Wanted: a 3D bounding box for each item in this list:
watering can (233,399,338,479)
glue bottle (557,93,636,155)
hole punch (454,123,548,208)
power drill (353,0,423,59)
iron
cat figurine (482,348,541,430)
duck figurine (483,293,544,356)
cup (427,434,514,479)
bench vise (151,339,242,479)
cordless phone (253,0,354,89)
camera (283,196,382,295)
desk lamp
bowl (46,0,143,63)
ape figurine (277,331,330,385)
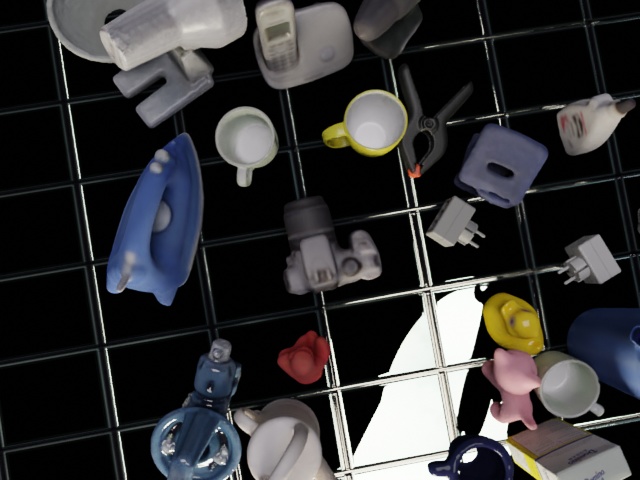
[{"bbox_3d":[-0.040,0.285,0.765,0.173,0.194,0.101,14,86,-1],"label":"watering can"},{"bbox_3d":[0.398,-0.174,0.820,0.037,0.173,0.078,-17,88,-3],"label":"glue bottle"},{"bbox_3d":[0.268,-0.107,0.852,0.108,0.091,0.101,23,86,-1],"label":"hole punch"},{"bbox_3d":[0.111,-0.338,0.798,0.075,0.208,0.230,33,86,0],"label":"power drill"},{"bbox_3d":[-0.232,-0.041,0.800,0.118,0.141,0.258,13,86,-2],"label":"iron"},{"bbox_3d":[0.283,0.209,0.822,0.067,0.117,0.128,-14,88,-3],"label":"cat figurine"},{"bbox_3d":[0.295,0.126,0.843,0.077,0.086,0.104,-38,89,-4],"label":"duck figurine"},{"bbox_3d":[0.206,0.319,0.824,0.118,0.095,0.092,0,87,-2],"label":"cup"},{"bbox_3d":[-0.168,0.240,0.749,0.121,0.219,0.207,-4,87,-2],"label":"bench vise"},{"bbox_3d":[-0.023,-0.292,0.801,0.147,0.185,0.094,-22,88,-3],"label":"cordless phone"},{"bbox_3d":[0.008,0.003,0.829,0.143,0.100,0.137,-14,88,-3],"label":"camera"},{"bbox_3d":[-0.199,-0.268,0.778,0.203,0.213,0.118,-38,89,-4],"label":"desk lamp"},{"bbox_3d":[-0.305,-0.333,0.846,0.167,0.074,0.167,0,87,-2],"label":"bowl"},{"bbox_3d":[-0.023,0.173,0.823,0.078,0.092,0.076,-1,87,-2],"label":"ape figurine"}]
